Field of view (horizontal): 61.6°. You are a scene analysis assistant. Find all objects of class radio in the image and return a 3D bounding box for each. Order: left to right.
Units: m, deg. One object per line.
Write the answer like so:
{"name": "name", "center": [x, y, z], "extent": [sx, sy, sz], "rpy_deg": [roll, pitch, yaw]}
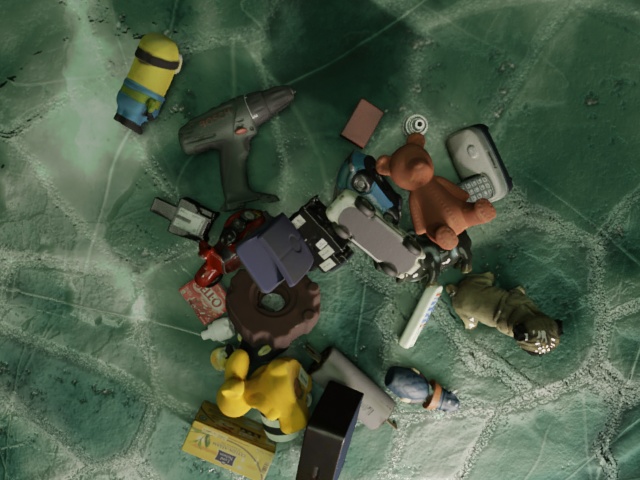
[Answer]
{"name": "radio", "center": [0.014, 0.381, 0.998], "extent": [0.073, 0.131, 0.229], "rpy_deg": [19, 124, 12]}

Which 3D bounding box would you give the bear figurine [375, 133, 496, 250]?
{"name": "bear figurine", "center": [0.196, -0.092, 0.946], "extent": [0.120, 0.132, 0.195], "rpy_deg": [-33, 96, -5]}

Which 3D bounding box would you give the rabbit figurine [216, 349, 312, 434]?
{"name": "rabbit figurine", "center": [-0.117, 0.277, 0.971], "extent": [0.173, 0.122, 0.162], "rpy_deg": [-17, 135, 22]}

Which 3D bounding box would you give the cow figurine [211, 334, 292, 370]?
{"name": "cow figurine", "center": [-0.136, 0.215, 1.035], "extent": [0.167, 0.098, 0.068], "rpy_deg": [-28, 100, 1]}

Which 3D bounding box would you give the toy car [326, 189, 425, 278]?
{"name": "toy car", "center": [0.099, -0.008, 0.948], "extent": [0.201, 0.056, 0.073], "rpy_deg": [38, 109, -17]}

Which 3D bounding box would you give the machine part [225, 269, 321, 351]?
{"name": "machine part", "center": [-0.087, 0.113, 0.996], "extent": [0.179, 0.056, 0.179], "rpy_deg": [3, 57, -5]}

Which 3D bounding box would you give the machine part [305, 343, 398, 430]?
{"name": "machine part", "center": [0.061, 0.289, 1.052], "extent": [0.243, 0.079, 0.079], "rpy_deg": [43, 95, -4]}

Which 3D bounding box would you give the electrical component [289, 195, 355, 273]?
{"name": "electrical component", "center": [-0.002, -0.003, 1.000], "extent": [0.134, 0.115, 0.058], "rpy_deg": [49, 50, -5]}

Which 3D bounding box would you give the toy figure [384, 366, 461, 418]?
{"name": "toy figure", "center": [0.205, 0.297, 1.064], "extent": [0.154, 0.058, 0.064], "rpy_deg": [26, 102, -8]}

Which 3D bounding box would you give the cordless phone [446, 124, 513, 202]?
{"name": "cordless phone", "center": [0.251, -0.121, 1.010], "extent": [0.184, 0.089, 0.146], "rpy_deg": [-25, 97, 22]}

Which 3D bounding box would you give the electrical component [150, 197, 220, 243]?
{"name": "electrical component", "center": [-0.261, -0.043, 1.029], "extent": [0.119, 0.048, 0.074], "rpy_deg": [22, 96, -2]}

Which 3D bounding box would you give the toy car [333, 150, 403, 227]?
{"name": "toy car", "center": [0.080, -0.081, 1.005], "extent": [0.103, 0.109, 0.161], "rpy_deg": [-30, 110, 27]}

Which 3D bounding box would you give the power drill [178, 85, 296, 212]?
{"name": "power drill", "center": [-0.136, -0.162, 0.997], "extent": [0.232, 0.086, 0.207], "rpy_deg": [-14, 99, 4]}

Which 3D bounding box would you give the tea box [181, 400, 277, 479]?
{"name": "tea box", "center": [-0.174, 0.393, 1.056], "extent": [0.170, 0.098, 0.068], "rpy_deg": [23, 96, -1]}

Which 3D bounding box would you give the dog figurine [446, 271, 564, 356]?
{"name": "dog figurine", "center": [0.327, 0.131, 0.977], "extent": [0.172, 0.190, 0.121], "rpy_deg": [7, 97, 1]}

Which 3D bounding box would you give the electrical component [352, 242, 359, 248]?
{"name": "electrical component", "center": [0.069, -0.005, 1.023], "extent": [0.094, 0.063, 0.021], "rpy_deg": [43, 87, -6]}

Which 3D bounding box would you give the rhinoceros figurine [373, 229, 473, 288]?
{"name": "rhinoceros figurine", "center": [0.197, 0.031, 1.023], "extent": [0.190, 0.073, 0.112], "rpy_deg": [-14, 98, 2]}

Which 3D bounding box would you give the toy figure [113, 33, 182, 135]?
{"name": "toy figure", "center": [-0.315, -0.285, 0.980], "extent": [0.082, 0.089, 0.180], "rpy_deg": [29, 94, -11]}

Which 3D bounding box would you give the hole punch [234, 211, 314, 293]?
{"name": "hole punch", "center": [-0.068, 0.019, 0.938], "extent": [0.116, 0.092, 0.142], "rpy_deg": [-42, 102, -36]}

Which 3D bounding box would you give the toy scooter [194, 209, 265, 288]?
{"name": "toy scooter", "center": [-0.168, 0.008, 0.977], "extent": [0.075, 0.135, 0.184], "rpy_deg": [39, 81, 12]}
